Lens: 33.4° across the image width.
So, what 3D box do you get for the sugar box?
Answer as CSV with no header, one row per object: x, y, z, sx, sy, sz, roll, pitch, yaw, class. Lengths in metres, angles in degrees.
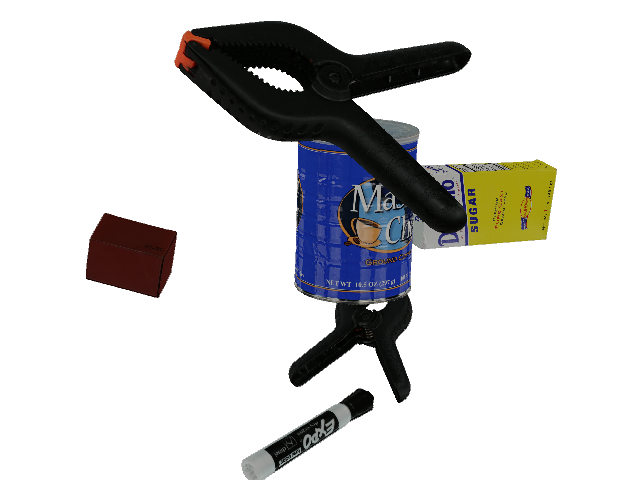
0.190,-0.043,1.255,0.176,0.093,0.048,-6,21,-26,sugar box

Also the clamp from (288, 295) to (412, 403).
0.055,0.094,1.071,0.120,0.039,0.171,17,50,19,clamp

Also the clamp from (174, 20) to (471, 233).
0.009,-0.088,0.699,0.209,0.164,0.036,10,-37,-15,clamp

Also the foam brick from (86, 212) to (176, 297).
-0.190,0.015,1.071,0.078,0.051,0.053,15,33,1,foam brick

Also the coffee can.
0.030,-0.028,0.913,0.103,0.140,0.103,1,16,-1,coffee can

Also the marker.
-0.006,0.137,0.760,0.120,0.020,0.020,-25,16,-39,marker
